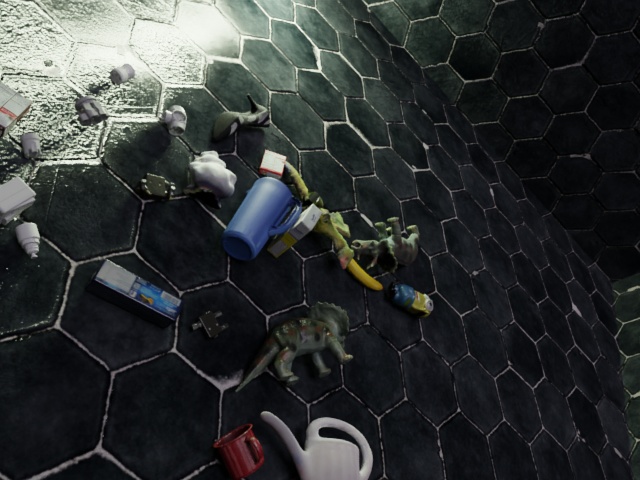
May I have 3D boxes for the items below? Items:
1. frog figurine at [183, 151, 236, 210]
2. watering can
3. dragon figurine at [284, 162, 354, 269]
[{"bbox_3d":[-0.298,-0.185,1.432,0.137,0.120,0.163,17,62,-12],"label":"frog figurine"},{"bbox_3d":[-0.005,0.532,1.214,0.345,0.102,0.230,24,49,-31],"label":"watering can"},{"bbox_3d":[0.005,-0.085,1.685,0.240,0.121,0.419,32,29,-49],"label":"dragon figurine"}]
